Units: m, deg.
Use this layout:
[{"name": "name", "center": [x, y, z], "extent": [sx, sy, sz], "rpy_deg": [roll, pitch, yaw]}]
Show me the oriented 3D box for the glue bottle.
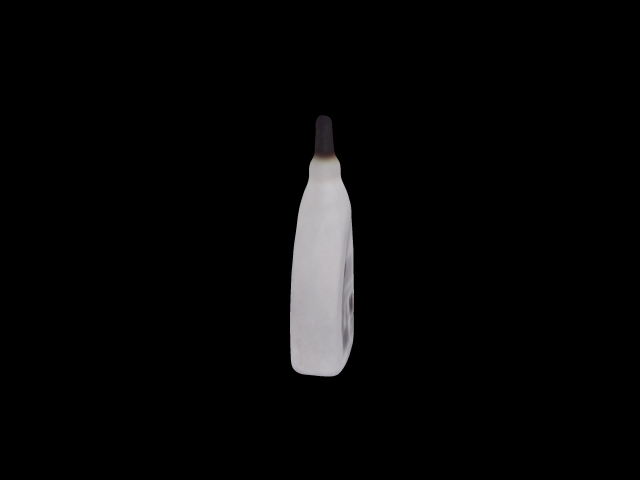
[{"name": "glue bottle", "center": [0.004, 0.001, 0.400], "extent": [0.037, 0.173, 0.078], "rpy_deg": [2, 11, 12]}]
